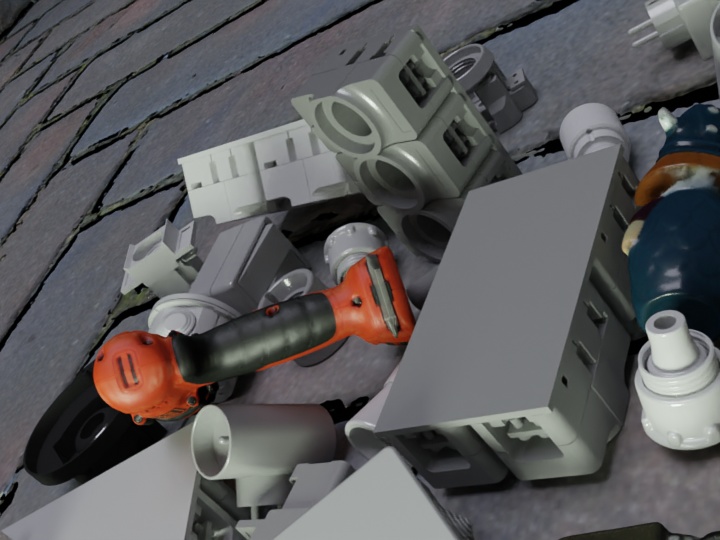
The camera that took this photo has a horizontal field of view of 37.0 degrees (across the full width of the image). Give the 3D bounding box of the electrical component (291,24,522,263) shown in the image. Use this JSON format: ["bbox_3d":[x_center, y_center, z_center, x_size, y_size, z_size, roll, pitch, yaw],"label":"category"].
[{"bbox_3d":[0.035,-0.079,0.720,0.089,0.150,0.061,-2,45,51],"label":"electrical component"}]

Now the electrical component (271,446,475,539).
[{"bbox_3d":[0.011,0.148,0.506,0.100,0.048,0.099,-39,48,1],"label":"electrical component"}]

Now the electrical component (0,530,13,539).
[{"bbox_3d":[-0.244,0.183,0.671,0.083,0.047,0.075,-29,30,22],"label":"electrical component"}]

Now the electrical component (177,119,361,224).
[{"bbox_3d":[-0.046,-0.083,0.870,0.105,0.060,0.186,-15,4,-44],"label":"electrical component"}]

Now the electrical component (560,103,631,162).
[{"bbox_3d":[0.153,-0.075,0.686,0.040,0.040,0.078,-31,29,18],"label":"electrical component"}]

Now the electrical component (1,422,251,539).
[{"bbox_3d":[-0.154,0.185,0.675,0.186,0.060,0.105,-30,29,20],"label":"electrical component"}]

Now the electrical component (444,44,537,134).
[{"bbox_3d":[0.089,-0.138,0.838,0.078,0.057,0.058,-30,29,20],"label":"electrical component"}]

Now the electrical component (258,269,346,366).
[{"bbox_3d":[-0.040,0.032,0.765,0.055,0.047,0.055,-31,29,19],"label":"electrical component"}]

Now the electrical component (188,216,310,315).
[{"bbox_3d":[-0.082,0.005,0.843,0.061,0.061,0.096,-19,35,36],"label":"electrical component"}]

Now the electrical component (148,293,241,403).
[{"bbox_3d":[-0.123,0.059,0.799,0.080,0.080,0.051,-20,39,34],"label":"electrical component"}]

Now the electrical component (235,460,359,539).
[{"bbox_3d":[-0.023,0.141,0.594,0.081,0.042,0.063,-13,35,40],"label":"electrical component"}]

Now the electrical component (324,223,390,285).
[{"bbox_3d":[0.000,0.000,0.767,0.048,0.048,0.062,-32,36,17],"label":"electrical component"}]

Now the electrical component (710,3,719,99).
[{"bbox_3d":[0.258,-0.135,0.639,0.099,0.064,0.099,-18,43,18],"label":"electrical component"}]

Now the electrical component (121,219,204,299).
[{"bbox_3d":[-0.172,-0.003,0.965,0.081,0.063,0.042,-32,29,17],"label":"electrical component"}]

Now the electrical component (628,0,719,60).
[{"bbox_3d":[0.221,-0.176,0.738,0.077,0.047,0.065,-26,34,22],"label":"electrical component"}]

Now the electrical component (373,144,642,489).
[{"bbox_3d":[0.094,0.026,0.590,0.105,0.060,0.186,-16,37,39],"label":"electrical component"}]

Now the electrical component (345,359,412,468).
[{"bbox_3d":[0.026,0.078,0.623,0.044,0.044,0.065,-5,39,49],"label":"electrical component"}]

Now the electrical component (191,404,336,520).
[{"bbox_3d":[-0.056,0.119,0.640,0.044,0.077,0.079,-17,72,48],"label":"electrical component"}]

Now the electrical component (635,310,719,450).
[{"bbox_3d":[0.146,0.047,0.488,0.048,0.062,0.048,-19,30,12],"label":"electrical component"}]
